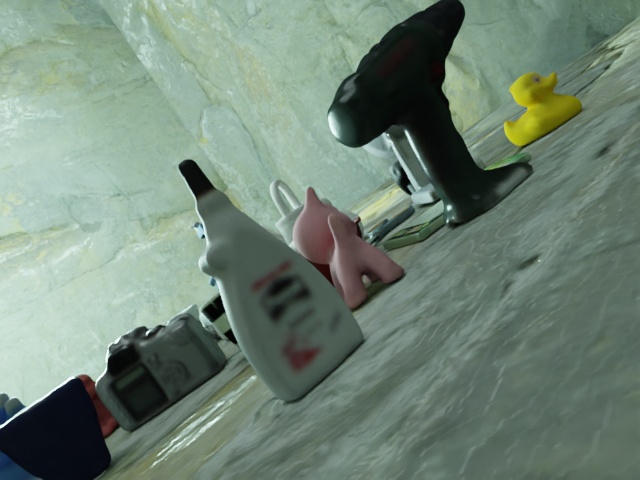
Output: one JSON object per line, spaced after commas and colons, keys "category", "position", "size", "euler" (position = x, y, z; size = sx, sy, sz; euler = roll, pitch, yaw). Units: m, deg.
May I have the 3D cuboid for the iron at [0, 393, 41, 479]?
{"category": "iron", "position": [-0.393, 0.255, 0.738], "size": [0.257, 0.141, 0.119], "euler": [-32, 4, 41]}

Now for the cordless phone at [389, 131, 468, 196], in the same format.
{"category": "cordless phone", "position": [0.179, -0.185, 1.070], "size": [0.147, 0.185, 0.094], "euler": [-34, 3, 13]}

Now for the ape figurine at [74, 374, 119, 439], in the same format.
{"category": "ape figurine", "position": [-0.316, 0.228, 0.794], "size": [0.078, 0.092, 0.076], "euler": [-37, 4, -39]}

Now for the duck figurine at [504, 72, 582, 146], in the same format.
{"category": "duck figurine", "position": [0.301, -0.191, 0.808], "size": [0.104, 0.086, 0.078], "euler": [-33, 4, 23]}

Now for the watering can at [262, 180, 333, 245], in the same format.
{"category": "watering can", "position": [-0.054, -0.042, 1.251], "size": [0.173, 0.194, 0.101], "euler": [-34, 3, 0]}

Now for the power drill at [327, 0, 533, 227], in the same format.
{"category": "power drill", "position": [0.123, -0.130, 0.596], "size": [0.230, 0.208, 0.075], "euler": [-36, 4, -31]}

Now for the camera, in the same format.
{"category": "camera", "position": [-0.199, 0.147, 0.726], "size": [0.143, 0.101, 0.137], "euler": [-34, 3, 1]}

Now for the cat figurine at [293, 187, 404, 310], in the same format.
{"category": "cat figurine", "position": [0.014, 0.001, 0.566], "size": [0.067, 0.118, 0.127], "euler": [-35, 3, -9]}

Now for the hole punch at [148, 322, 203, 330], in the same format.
{"category": "hole punch", "position": [-0.250, 0.171, 0.986], "size": [0.101, 0.091, 0.108], "euler": [-36, 4, -30]}

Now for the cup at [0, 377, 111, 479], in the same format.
{"category": "cup", "position": [-0.255, 0.199, 0.567], "size": [0.092, 0.095, 0.117], "euler": [-36, 4, -25]}

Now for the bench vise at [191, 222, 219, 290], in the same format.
{"category": "bench vise", "position": [-0.184, 0.030, 1.254], "size": [0.207, 0.220, 0.122], "euler": [-32, 4, 38]}

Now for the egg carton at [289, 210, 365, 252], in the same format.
{"category": "egg carton", "position": [0.009, 0.004, 1.034], "size": [0.150, 0.069, 0.107], "euler": [-35, 3, -3]}

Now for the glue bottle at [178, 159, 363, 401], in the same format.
{"category": "glue bottle", "position": [-0.045, 0.019, 0.391], "size": [0.078, 0.173, 0.037], "euler": [-37, 4, -34]}

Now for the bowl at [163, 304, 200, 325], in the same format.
{"category": "bowl", "position": [-0.299, 0.204, 1.150], "size": [0.167, 0.075, 0.167], "euler": [-34, 3, 3]}

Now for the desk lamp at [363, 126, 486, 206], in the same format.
{"category": "desk lamp", "position": [0.146, -0.170, 0.926], "size": [0.118, 0.213, 0.203], "euler": [-34, 3, -3]}
